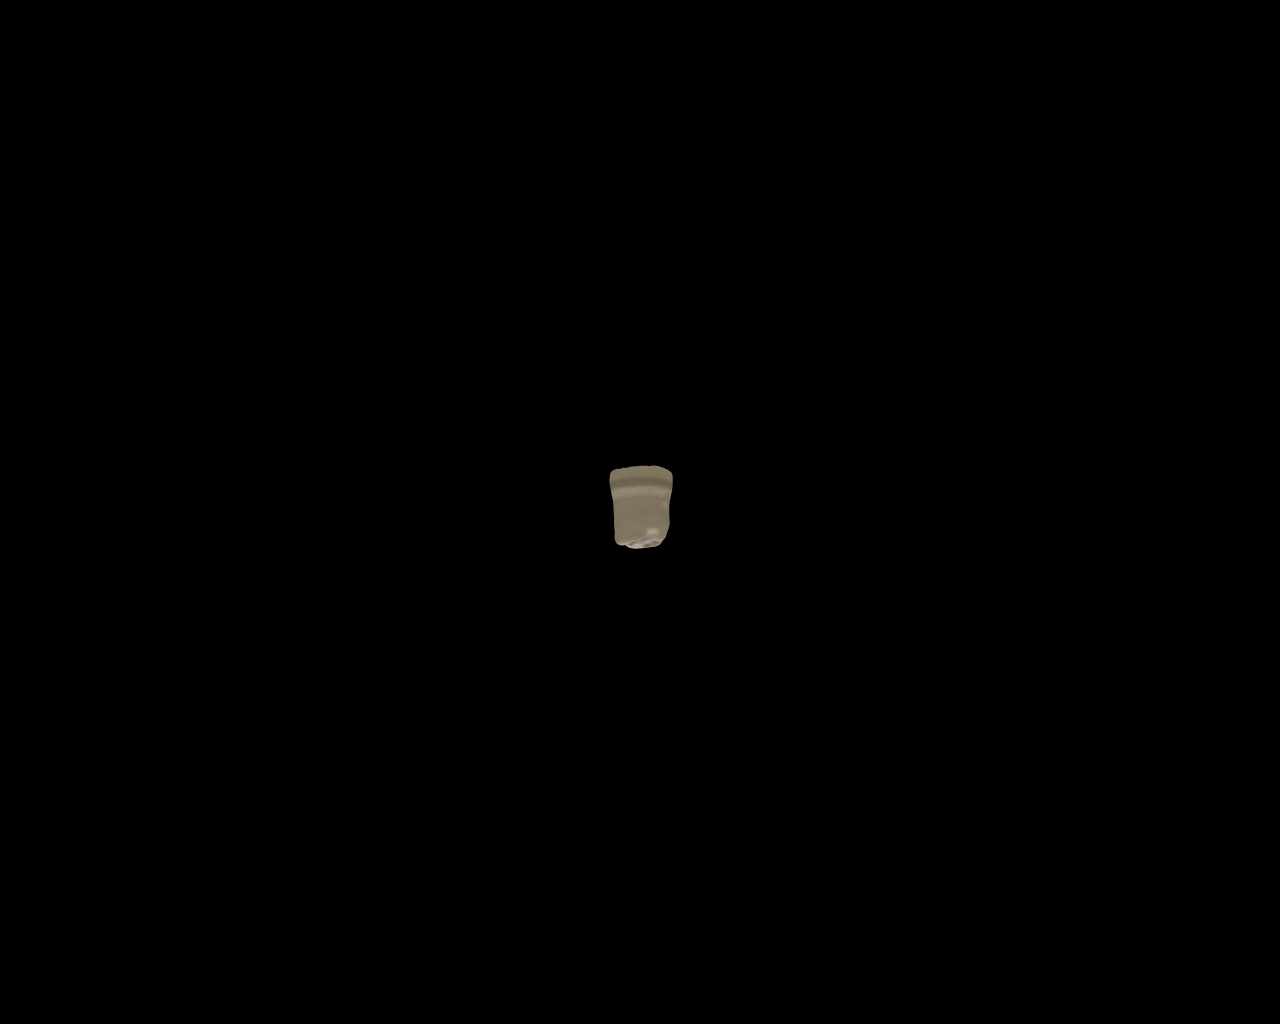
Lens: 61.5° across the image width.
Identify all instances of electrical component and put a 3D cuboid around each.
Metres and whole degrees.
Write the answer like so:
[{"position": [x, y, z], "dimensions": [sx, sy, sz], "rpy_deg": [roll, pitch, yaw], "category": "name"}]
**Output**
[{"position": [0.001, -0.003, 0.650], "dimensions": [0.040, 0.046, 0.040], "rpy_deg": [0, -9, 0], "category": "electrical component"}]
